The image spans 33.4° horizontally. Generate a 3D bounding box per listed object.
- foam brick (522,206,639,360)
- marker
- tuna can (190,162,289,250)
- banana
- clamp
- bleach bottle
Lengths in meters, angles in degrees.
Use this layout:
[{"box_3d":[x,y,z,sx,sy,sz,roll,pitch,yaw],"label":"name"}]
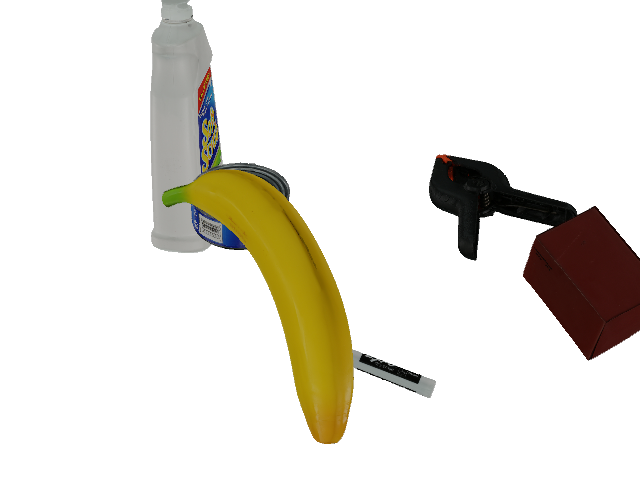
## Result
[{"box_3d":[0.181,0.028,0.710,0.051,0.078,0.053,-24,-29,-16],"label":"foam brick"},{"box_3d":[0.058,0.129,1.082,0.121,0.020,0.020,21,4,12],"label":"marker"},{"box_3d":[-0.069,-0.030,0.920,0.086,0.034,0.086,1,38,-1],"label":"tuna can"},{"box_3d":[-0.025,0.023,0.633,0.037,0.198,0.070,-4,-39,-47],"label":"banana"},{"box_3d":[0.168,-0.041,1.039,0.120,0.039,0.171,-7,34,-12],"label":"clamp"},{"box_3d":[-0.141,-0.120,1.095,0.068,0.251,0.102,5,28,13],"label":"bleach bottle"}]
